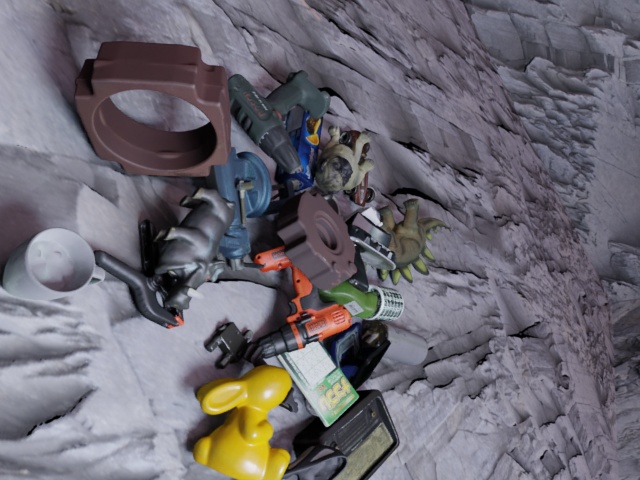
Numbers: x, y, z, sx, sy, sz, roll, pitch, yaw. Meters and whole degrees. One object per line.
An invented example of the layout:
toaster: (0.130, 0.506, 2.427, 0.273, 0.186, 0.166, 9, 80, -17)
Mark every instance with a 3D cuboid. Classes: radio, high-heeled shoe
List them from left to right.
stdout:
high-heeled shoe: (-0.061, 0.403, 0.818, 0.249, 0.145, 0.086, -34, 101, -54)
radio: (0.055, 0.386, 1.028, 0.229, 0.073, 0.131, -20, 91, -53)

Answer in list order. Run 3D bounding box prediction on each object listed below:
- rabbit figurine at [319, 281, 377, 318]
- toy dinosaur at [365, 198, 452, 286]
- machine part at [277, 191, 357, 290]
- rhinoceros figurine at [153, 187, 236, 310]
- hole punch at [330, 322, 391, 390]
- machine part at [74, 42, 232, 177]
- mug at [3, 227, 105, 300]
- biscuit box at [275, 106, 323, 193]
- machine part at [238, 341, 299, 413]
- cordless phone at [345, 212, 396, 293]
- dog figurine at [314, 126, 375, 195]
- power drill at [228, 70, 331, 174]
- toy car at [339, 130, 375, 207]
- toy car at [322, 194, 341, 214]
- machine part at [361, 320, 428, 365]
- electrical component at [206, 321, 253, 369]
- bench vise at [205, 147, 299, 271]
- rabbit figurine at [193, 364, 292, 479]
rabbit figurine: (0.023, 0.081, 1.115, 0.159, 0.121, 0.170, 38, 30, -27)
toy dinosaur: (0.218, 0.001, 1.379, 0.471, 0.105, 0.198, -30, 107, -43)
machine part: (-0.002, -0.003, 0.955, 0.179, 0.056, 0.179, 40, 33, -33)
rhinoceros figurine: (-0.190, 0.012, 0.815, 0.112, 0.073, 0.190, 35, 60, -28)
hole punch: (0.070, 0.242, 1.103, 0.092, 0.115, 0.142, 32, 28, 19)
machine part: (-0.233, -0.184, 0.783, 0.202, 0.200, 0.087, 0, 60, -4)
mug: (-0.333, 0.037, 0.666, 0.109, 0.107, 0.081, 15, 65, -52)
biscuit box: (-0.043, -0.201, 1.167, 0.062, 0.059, 0.203, 35, 50, -38)
machine part: (-0.087, 0.234, 0.913, 0.039, 0.084, 0.138, -39, 112, -24)
cordless phone: (0.096, 0.047, 1.070, 0.146, 0.089, 0.184, 33, 28, -29)
dog figurine: (0.038, -0.139, 1.184, 0.190, 0.121, 0.172, -65, 151, -42)
power drill: (-0.070, -0.248, 1.078, 0.232, 0.086, 0.207, 45, 55, 6)
toy car: (0.096, -0.182, 1.341, 0.089, 0.053, 0.202, 20, 59, -50)
toy car: (-0.021, -0.046, 1.135, 0.202, 0.056, 0.073, -28, 104, -51)
machine part: (0.174, 0.238, 1.237, 0.243, 0.079, 0.079, 27, 55, -43)
electrical component: (-0.150, 0.171, 0.907, 0.063, 0.021, 0.094, 60, 39, -13)
bench vise: (-0.119, -0.063, 0.970, 0.240, 0.129, 0.223, -16, 91, -49)
rabbit figurine: (-0.114, 0.269, 0.830, 0.162, 0.122, 0.173, 28, 76, -10)
